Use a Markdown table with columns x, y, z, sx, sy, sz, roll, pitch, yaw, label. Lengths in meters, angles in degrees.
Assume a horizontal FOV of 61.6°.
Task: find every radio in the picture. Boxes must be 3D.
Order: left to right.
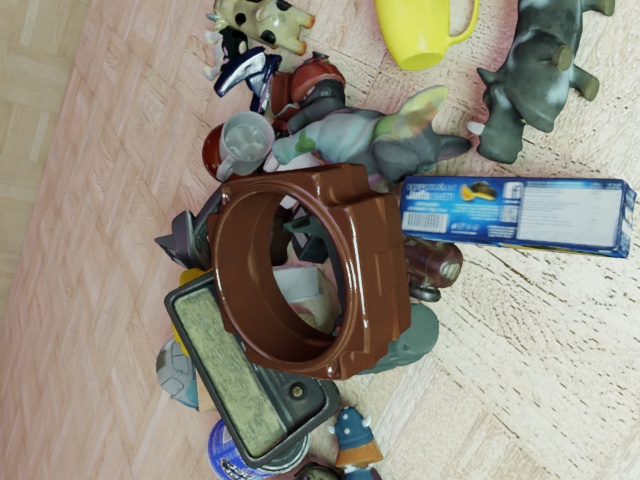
| x | y | z | sx | sy | sz | roll | pitch | yaw | label |
| --- | --- | --- | --- | --- | --- | --- | --- | --- | --- |
| -0.079 | 0.140 | 0.656 | 0.229 | 0.131 | 0.073 | 58 | 170 | 14 | radio |

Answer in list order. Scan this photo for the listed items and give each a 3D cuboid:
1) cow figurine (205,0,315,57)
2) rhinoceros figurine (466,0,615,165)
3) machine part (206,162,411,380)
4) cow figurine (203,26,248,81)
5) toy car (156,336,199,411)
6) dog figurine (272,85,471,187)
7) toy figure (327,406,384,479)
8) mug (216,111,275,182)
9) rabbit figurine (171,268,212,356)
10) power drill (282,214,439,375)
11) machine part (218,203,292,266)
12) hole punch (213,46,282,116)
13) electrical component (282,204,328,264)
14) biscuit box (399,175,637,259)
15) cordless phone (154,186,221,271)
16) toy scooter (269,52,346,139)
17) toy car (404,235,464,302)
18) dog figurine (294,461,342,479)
| x | y | z | sx | sy | sz | roll | pitch | yaw | label |
| --- | --- | --- | --- | --- | --- | --- | --- | --- | --- |
| -0.112 | -0.382 | 0.929 | 0.195 | 0.127 | 0.085 | 35 | 106 | 47 | cow figurine |
| 0.204 | -0.167 | 0.520 | 0.112 | 0.073 | 0.190 | 23 | 100 | 50 | rhinoceros figurine |
| -0.018 | 0.029 | 0.539 | 0.202 | 0.087 | 0.200 | 0 | 101 | 41 | machine part |
| -0.178 | -0.400 | 1.064 | 0.098 | 0.068 | 0.167 | -8 | 79 | 45 | cow figurine |
| -0.239 | 0.223 | 0.964 | 0.109 | 0.103 | 0.162 | -39 | 55 | 39 | toy car |
| 0.068 | -0.126 | 0.656 | 0.219 | 0.108 | 0.191 | -12 | 32 | 30 | dog figurine |
| 0.046 | 0.274 | 0.626 | 0.057 | 0.064 | 0.154 | 91 | 174 | -62 | toy figure |
| -0.125 | -0.135 | 0.853 | 0.109 | 0.081 | 0.107 | -61 | 6 | -17 | mug |
| -0.183 | 0.115 | 0.917 | 0.173 | 0.122 | 0.162 | -99 | 24 | -67 | rabbit figurine |
| 0.026 | 0.062 | 0.635 | 0.232 | 0.086 | 0.207 | -17 | 88 | 58 | power drill |
| -0.110 | -0.017 | 0.896 | 0.179 | 0.056 | 0.179 | -15 | 71 | 48 | machine part |
| -0.128 | -0.285 | 0.938 | 0.115 | 0.092 | 0.142 | -66 | 19 | 14 | hole punch |
| -0.002 | -0.002 | 0.762 | 0.074 | 0.047 | 0.119 | -55 | 42 | 28 | electrical component |
| 0.173 | -0.024 | 0.499 | 0.203 | 0.062 | 0.059 | 7 | 87 | 39 | biscuit box |
| -0.208 | -0.028 | 1.009 | 0.089 | 0.146 | 0.184 | 30 | 73 | 15 | cordless phone |
| -0.029 | -0.228 | 0.833 | 0.184 | 0.075 | 0.135 | -35 | 53 | 48 | toy scooter |
| 0.087 | -0.001 | 0.646 | 0.202 | 0.053 | 0.089 | 34 | 111 | 49 | toy car |
| -0.050 | 0.350 | 0.714 | 0.173 | 0.121 | 0.190 | 36 | 96 | 46 | dog figurine |
